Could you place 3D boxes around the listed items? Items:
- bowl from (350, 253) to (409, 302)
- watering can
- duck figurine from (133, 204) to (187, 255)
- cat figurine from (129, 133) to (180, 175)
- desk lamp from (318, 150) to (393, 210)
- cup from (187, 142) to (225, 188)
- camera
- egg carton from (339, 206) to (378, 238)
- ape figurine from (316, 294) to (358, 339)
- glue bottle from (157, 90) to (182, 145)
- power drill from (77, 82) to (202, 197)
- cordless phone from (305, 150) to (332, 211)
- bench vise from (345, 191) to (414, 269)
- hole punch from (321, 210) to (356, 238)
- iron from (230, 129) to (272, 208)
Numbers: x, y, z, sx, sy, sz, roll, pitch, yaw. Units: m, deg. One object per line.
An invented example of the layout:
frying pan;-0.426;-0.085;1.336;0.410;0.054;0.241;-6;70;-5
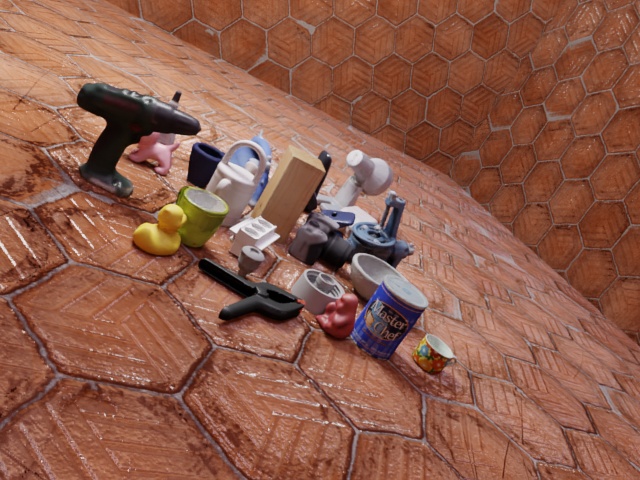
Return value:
bowl;0.135;0.108;1.364;0.168;0.074;0.167;28;19;-11
watering can;-0.189;-0.137;1.287;0.101;0.194;0.172;25;20;-18
duck figurine;-0.282;-0.025;1.036;0.077;0.086;0.105;37;20;16
cat figurine;-0.389;-0.232;1.331;0.128;0.117;0.067;25;20;-19
desk lamp;0.109;-0.177;1.809;0.204;0.213;0.117;8;30;-49
cup;-0.278;-0.179;1.404;0.091;0.095;0.118;36;20;13
camera;0.013;0.005;1.390;0.137;0.100;0.143;32;19;2
egg carton;0.106;-0.049;1.711;0.107;0.069;0.151;38;20;17
ape figurine;0.042;0.142;1.112;0.076;0.092;0.078;33;19;3
glue bottle;-0.376;-0.286;1.396;0.078;0.173;0.037;29;19;-7
power drill;-0.376;-0.197;1.127;0.230;0.208;0.075;27;20;-13
cordless phone;-0.034;-0.193;1.673;0.094;0.185;0.147;10;28;-47
bench vise;0.176;-0.025;1.530;0.208;0.219;0.121;9;29;-48
hole punch;0.037;-0.049;1.574;0.101;0.091;0.108;30;19;-4
iron;-0.169;-0.200;1.550;0.119;0.141;0.257;21;22;-28
